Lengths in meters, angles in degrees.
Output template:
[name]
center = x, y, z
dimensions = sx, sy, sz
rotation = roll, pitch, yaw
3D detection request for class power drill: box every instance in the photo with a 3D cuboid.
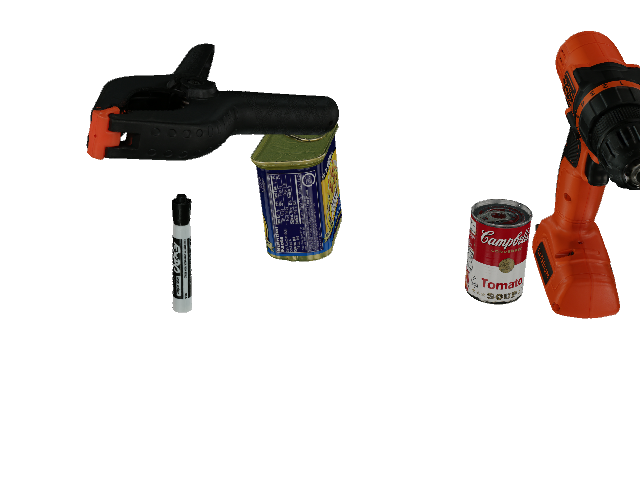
[power drill]
center = 0.202, -0.037, 0.780
dimensions = 0.057, 0.188, 0.184
rotation = 2, 35, 0

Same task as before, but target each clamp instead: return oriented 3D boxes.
[clamp]
center = -0.083, -0.087, 0.660
dimensions = 0.120, 0.039, 0.171
rotation = 27, 28, 36

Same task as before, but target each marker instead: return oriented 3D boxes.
[marker]
center = -0.135, 0.012, 1.035
dimensions = 0.020, 0.121, 0.020
rotation = 2, 23, -1

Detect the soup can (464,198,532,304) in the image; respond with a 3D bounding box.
[soup can]
center = 0.200, 0.013, 1.211
dimensions = 0.068, 0.102, 0.068
rotation = 1, 28, -1

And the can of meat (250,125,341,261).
[can of meat]
center = -0.016, -0.041, 0.844
dimensions = 0.057, 0.084, 0.102
rotation = -2, 24, 10
